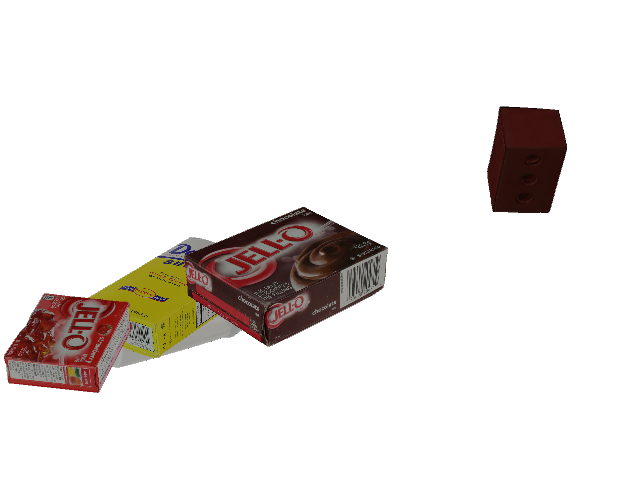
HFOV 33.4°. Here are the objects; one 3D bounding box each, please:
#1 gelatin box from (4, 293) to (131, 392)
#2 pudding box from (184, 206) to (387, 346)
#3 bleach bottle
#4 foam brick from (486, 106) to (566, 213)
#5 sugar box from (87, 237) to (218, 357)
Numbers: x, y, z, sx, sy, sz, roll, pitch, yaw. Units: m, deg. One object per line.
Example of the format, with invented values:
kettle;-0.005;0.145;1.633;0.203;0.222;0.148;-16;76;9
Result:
gelatin box;-0.196;0.078;0.838;0.073;0.030;0.089;5;32;7
pudding box;-0.023;0.022;0.738;0.113;0.039;0.090;-22;35;-37
bleach bottle;-0.197;0.112;1.476;0.250;0.068;0.103;-10;24;-43
foam brick;0.176;-0.069;0.918;0.053;0.051;0.078;2;-43;0
sugar box;-0.149;0.053;1.096;0.093;0.048;0.175;16;32;26
